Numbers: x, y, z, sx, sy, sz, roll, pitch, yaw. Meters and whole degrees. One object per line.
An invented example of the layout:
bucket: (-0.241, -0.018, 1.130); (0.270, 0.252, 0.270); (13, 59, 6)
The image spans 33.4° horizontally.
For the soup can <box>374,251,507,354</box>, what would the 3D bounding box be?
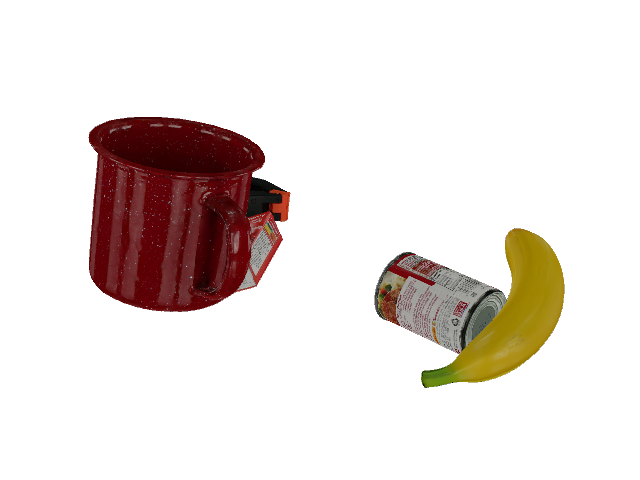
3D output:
soup can: (0.109, 0.058, 0.962); (0.102, 0.068, 0.068); (24, 15, 38)

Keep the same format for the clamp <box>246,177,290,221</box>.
clamp: (-0.114, -0.045, 1.009); (0.172, 0.039, 0.120); (13, 26, 32)

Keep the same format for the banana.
banana: (0.137, 0.043, 0.754); (0.070, 0.037, 0.197); (12, 34, 24)

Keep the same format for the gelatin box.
gelatin box: (-0.081, 0.015, 0.812); (0.089, 0.030, 0.073); (-15, 23, 23)

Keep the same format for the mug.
mug: (-0.074, -0.009, 0.569); (0.093, 0.081, 0.117); (-10, 30, -40)
